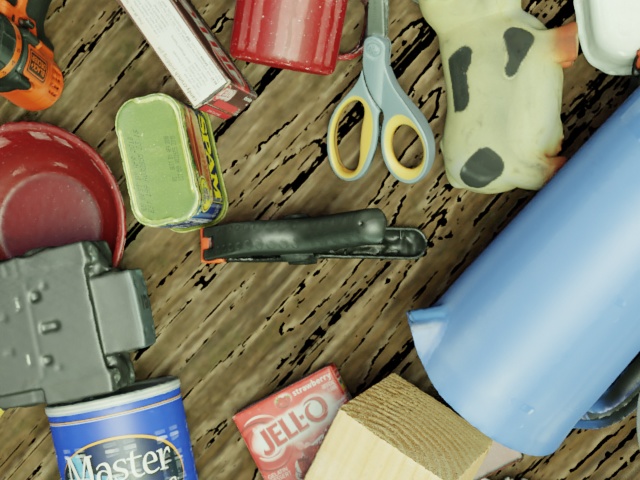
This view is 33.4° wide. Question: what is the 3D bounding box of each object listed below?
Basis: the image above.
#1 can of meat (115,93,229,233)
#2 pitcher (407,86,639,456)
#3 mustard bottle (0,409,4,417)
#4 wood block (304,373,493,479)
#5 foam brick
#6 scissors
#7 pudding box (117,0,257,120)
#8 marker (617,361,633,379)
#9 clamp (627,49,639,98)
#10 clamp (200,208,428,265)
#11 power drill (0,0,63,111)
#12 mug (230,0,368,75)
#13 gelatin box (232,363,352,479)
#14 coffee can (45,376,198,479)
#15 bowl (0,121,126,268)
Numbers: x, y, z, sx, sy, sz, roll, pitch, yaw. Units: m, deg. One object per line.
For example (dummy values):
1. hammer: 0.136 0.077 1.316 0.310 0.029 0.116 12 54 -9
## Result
1. can of meat: -0.113 -0.058 0.812 0.057 0.084 0.102 -13 88 8
2. pitcher: 0.189 0.023 0.717 0.145 0.149 0.243 47 115 22
3. mustard bottle: -0.309 0.169 0.854 0.096 0.058 0.191 18 93 8
4. wood block: 0.028 0.211 0.753 0.090 0.090 0.206 32 112 19
5. foam brick: 0.106 0.153 0.798 0.078 0.053 0.051 -30 86 6
6. scissors: 0.056 -0.125 0.774 0.096 0.016 0.202 28 122 19
7. pudding box: -0.100 -0.147 0.806 0.039 0.090 0.113 -38 85 7
8. marker: 0.256 0.122 0.792 0.121 0.020 0.020 41 96 6
9. clamp: 0.285 -0.047 0.758 0.164 0.036 0.210 -22 105 5
10. clamp: -0.005 0.001 0.802 0.172 0.120 0.039 -2 76 29
11. power drill: -0.229 -0.203 0.787 0.057 0.184 0.187 9 82 7
12. mug: -0.012 -0.168 0.802 0.117 0.093 0.081 7 98 -27
13. gelatin box: -0.013 0.148 0.825 0.089 0.030 0.073 -28 86 7
14. coffee can: -0.143 0.183 0.808 0.103 0.102 0.140 -12 89 8
15. bowl: -0.223 -0.010 0.842 0.162 0.055 0.162 0 90 8
